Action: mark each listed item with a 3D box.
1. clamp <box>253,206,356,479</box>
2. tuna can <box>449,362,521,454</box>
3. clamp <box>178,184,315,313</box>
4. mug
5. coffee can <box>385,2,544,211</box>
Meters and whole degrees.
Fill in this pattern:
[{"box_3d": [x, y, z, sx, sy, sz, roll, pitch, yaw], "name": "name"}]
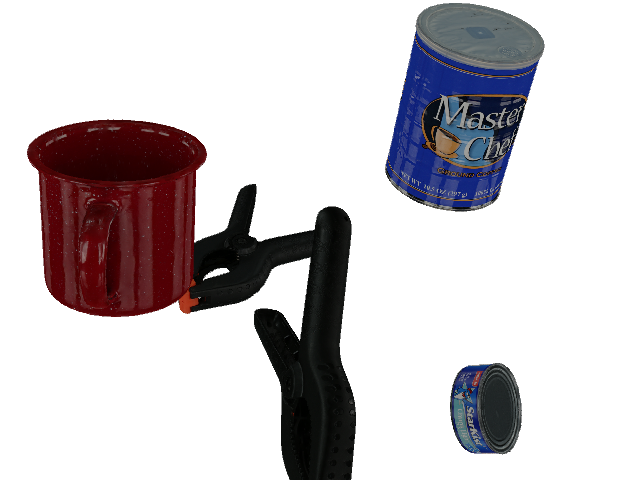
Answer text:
[{"box_3d": [-0.004, 0.092, 0.744, 0.036, 0.210, 0.165, 5, -40, -20], "name": "clamp"}, {"box_3d": [0.158, 0.161, 1.019, 0.034, 0.086, 0.085, -8, -5, 36], "name": "tuna can"}, {"box_3d": [-0.076, 0.006, 0.990, 0.171, 0.039, 0.120, -29, 43, -35], "name": "clamp"}, {"box_3d": [-0.109, -0.006, 0.567, 0.093, 0.081, 0.117, 3, 26, -3], "name": "mug"}, {"box_3d": [0.116, -0.110, 0.882, 0.102, 0.140, 0.103, 7, 37, -5], "name": "coffee can"}]
